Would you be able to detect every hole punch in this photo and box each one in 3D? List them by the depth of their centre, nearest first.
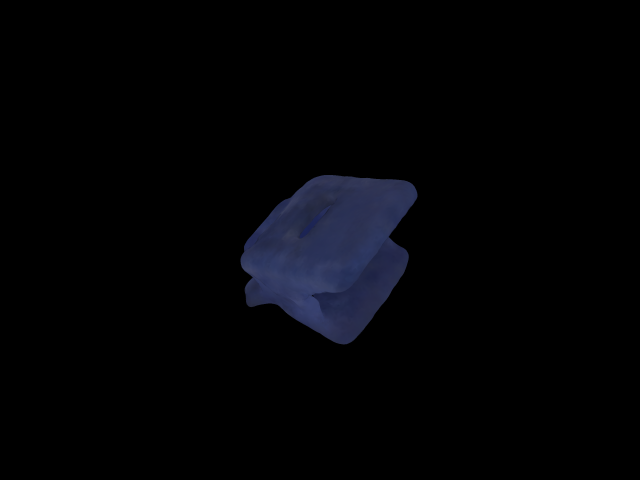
[{"bbox_3d":[0.004,0.001,0.400,0.101,0.091,0.109,27,57,20],"label":"hole punch"}]
